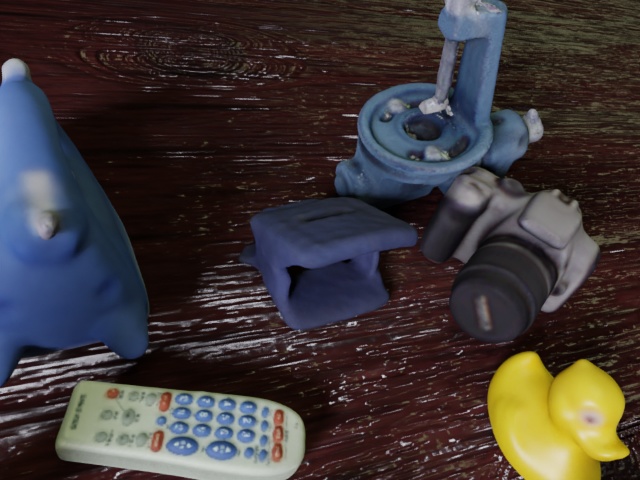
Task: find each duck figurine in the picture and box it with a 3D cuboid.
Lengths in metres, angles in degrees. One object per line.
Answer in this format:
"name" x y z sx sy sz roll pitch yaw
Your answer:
"duck figurine" 0.169 0.116 0.396 0.078 0.086 0.104 -2 47 -22

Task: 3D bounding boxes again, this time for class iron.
"iron" -0.191 -0.040 0.380 0.119 0.141 0.257 -10 51 -28

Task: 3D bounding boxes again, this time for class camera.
"camera" 0.154 0.010 0.486 0.143 0.101 0.137 35 45 16

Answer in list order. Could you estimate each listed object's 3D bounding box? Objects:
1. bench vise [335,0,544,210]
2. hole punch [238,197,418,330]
"bench vise" 0.125 -0.126 0.526 0.208 0.220 0.121 -24 58 -37
"hole punch" 0.004 0.002 0.447 0.109 0.091 0.101 -13 52 -30
